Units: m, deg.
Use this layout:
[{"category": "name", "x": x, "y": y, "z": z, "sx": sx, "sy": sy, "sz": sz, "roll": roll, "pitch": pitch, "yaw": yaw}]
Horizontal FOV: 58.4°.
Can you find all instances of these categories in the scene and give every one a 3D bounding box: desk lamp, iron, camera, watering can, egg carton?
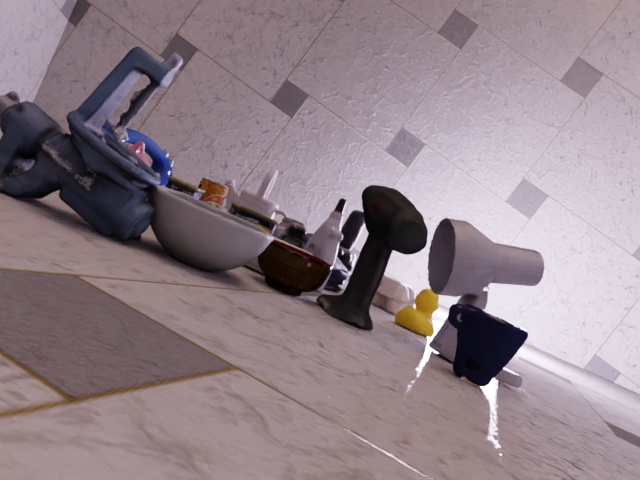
[{"category": "desk lamp", "x": 0.249, "y": 0.091, "z": 0.904, "sx": 0.203, "sy": 0.213, "sz": 0.118, "roll": 24, "pitch": 1, "yaw": -9}, {"category": "iron", "x": -0.377, "y": -0.154, "z": 1.178, "sx": 0.118, "sy": 0.141, "sz": 0.259, "roll": 25, "pitch": 1, "yaw": 33}, {"category": "camera", "x": -0.068, "y": 0.004, "z": 1.277, "sx": 0.144, "sy": 0.101, "sz": 0.136, "roll": 23, "pitch": 1, "yaw": -26}, {"category": "watering can", "x": -0.159, "y": -0.090, "z": 1.402, "sx": 0.173, "sy": 0.194, "sz": 0.100, "roll": 24, "pitch": 1, "yaw": -21}, {"category": "egg carton", "x": 0.138, "y": 0.113, "z": 1.280, "sx": 0.149, "sy": 0.069, "sz": 0.107, "roll": 25, "pitch": 1, "yaw": 28}]

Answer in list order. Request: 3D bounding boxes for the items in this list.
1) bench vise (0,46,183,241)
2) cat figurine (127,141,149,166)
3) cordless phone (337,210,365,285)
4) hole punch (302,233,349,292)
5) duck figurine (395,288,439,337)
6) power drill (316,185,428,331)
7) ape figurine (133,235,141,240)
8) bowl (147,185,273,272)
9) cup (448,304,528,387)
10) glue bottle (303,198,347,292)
[{"category": "bench vise", "x": -0.256, "y": -0.132, "z": 0.636, "sx": 0.208, "sy": 0.220, "sz": 0.121, "roll": 24, "pitch": 1, "yaw": -17}, {"category": "cat figurine", "x": -0.331, "y": -0.116, "z": 0.940, "sx": 0.067, "sy": 0.118, "sz": 0.128, "roll": 24, "pitch": 1, "yaw": 19}, {"category": "cordless phone", "x": 0.033, "y": 0.001, "z": 1.381, "sx": 0.148, "sy": 0.185, "sz": 0.093, "roll": 23, "pitch": 1, "yaw": -44}, {"category": "hole punch", "x": 0.008, "y": 0.046, "z": 1.153, "sx": 0.100, "sy": 0.091, "sz": 0.109, "roll": 25, "pitch": 1, "yaw": 27}, {"category": "duck figurine", "x": 0.194, "y": 0.133, "z": 1.092, "sx": 0.077, "sy": 0.086, "sz": 0.105, "roll": 25, "pitch": 1, "yaw": 38}, {"category": "power drill", "x": 0.074, "y": 0.017, "z": 0.851, "sx": 0.076, "sy": 0.208, "sz": 0.229, "roll": 24, "pitch": 1, "yaw": -17}, {"category": "ape figurine", "x": -0.241, "y": -0.057, "z": 0.718, "sx": 0.076, "sy": 0.092, "sz": 0.078, "roll": 24, "pitch": 1, "yaw": -6}, {"category": "bowl", "x": -0.147, "y": -0.005, "z": 0.719, "sx": 0.167, "sy": 0.075, "sz": 0.167, "roll": 24, "pitch": 1, "yaw": 0}, {"category": "cup", "x": 0.207, "y": 0.140, "z": 0.761, "sx": 0.118, "sy": 0.095, "sz": 0.091, "roll": 24, "pitch": 1, "yaw": -22}, {"category": "glue bottle", "x": 0.010, "y": 0.004, "z": 1.045, "sx": 0.037, "sy": 0.173, "sz": 0.077, "roll": 23, "pitch": 1, "yaw": -39}]
